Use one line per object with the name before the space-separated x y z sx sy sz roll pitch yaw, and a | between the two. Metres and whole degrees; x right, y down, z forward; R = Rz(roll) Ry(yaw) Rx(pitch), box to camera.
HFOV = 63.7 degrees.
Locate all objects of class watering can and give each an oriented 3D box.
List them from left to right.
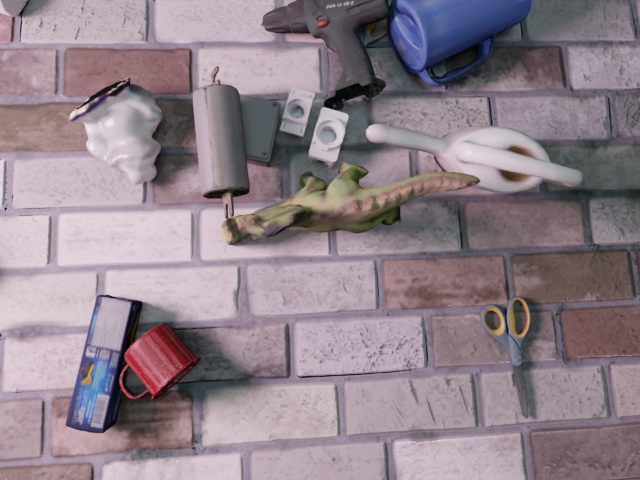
watering can | 0.237 -0.141 0.836 0.347 0.226 0.103 13 100 -2

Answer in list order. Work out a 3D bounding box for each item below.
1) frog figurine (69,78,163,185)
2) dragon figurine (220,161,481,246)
frog figurine | -0.322 -0.180 0.870 0.139 0.124 0.156 -42 123 -17
dragon figurine | 0.002 -0.038 0.764 0.246 0.408 0.121 -28 104 -45
